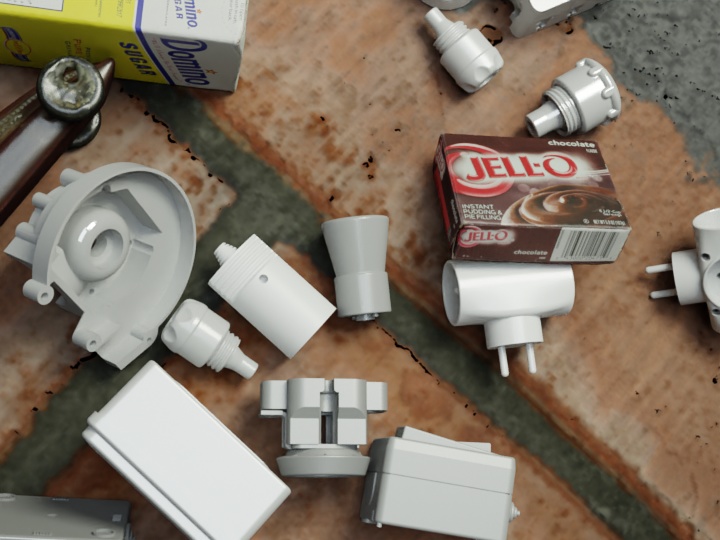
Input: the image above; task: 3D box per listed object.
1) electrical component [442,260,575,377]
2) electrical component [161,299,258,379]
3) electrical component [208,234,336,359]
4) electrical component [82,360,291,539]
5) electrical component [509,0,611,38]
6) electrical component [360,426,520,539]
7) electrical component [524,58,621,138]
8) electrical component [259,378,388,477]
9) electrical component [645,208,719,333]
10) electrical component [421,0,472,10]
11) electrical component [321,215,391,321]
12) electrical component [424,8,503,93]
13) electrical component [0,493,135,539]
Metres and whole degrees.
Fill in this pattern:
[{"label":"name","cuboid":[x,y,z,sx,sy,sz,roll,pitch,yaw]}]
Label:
[{"label":"electrical component","cuboid":[0.098,0.029,0.702,0.077,0.044,0.079,-5,81,-10]},{"label":"electrical component","cuboid":[-0.092,0.047,0.673,0.061,0.035,0.035,36,76,-11]},{"label":"electrical component","cuboid":[-0.059,0.013,0.679,0.081,0.043,0.043,42,76,0]},{"label":"electrical component","cuboid":[-0.102,0.112,0.622,0.109,0.108,0.056,43,73,0]},{"label":"electrical component","cuboid":[0.144,-0.207,0.746,0.089,0.055,0.050,-25,85,-13]},{"label":"electrical component","cuboid":[0.054,0.134,0.668,0.096,0.061,0.061,11,78,-8]},{"label":"electrical component","cuboid":[0.143,-0.112,0.736,0.062,0.048,0.048,-29,86,-6]},{"label":"electrical component","cuboid":[-0.023,0.098,0.664,0.078,0.058,0.057,2,77,-9]},{"label":"electrical component","cuboid":[0.234,0.003,0.726,0.079,0.044,0.077,-10,109,20]},{"label":"electrical component","cuboid":[0.063,-0.214,0.738,0.055,0.047,0.055,2,80,-9]},{"label":"electrical component","cuboid":[0.000,0.000,0.694,0.044,0.044,0.065,-5,86,-10]},{"label":"electrical component","cuboid":[0.068,-0.153,0.735,0.035,0.035,0.061,-39,86,-14]},{"label":"electrical component","cuboid":[-0.175,0.161,0.606,0.100,0.100,0.048,5,92,-9]}]
